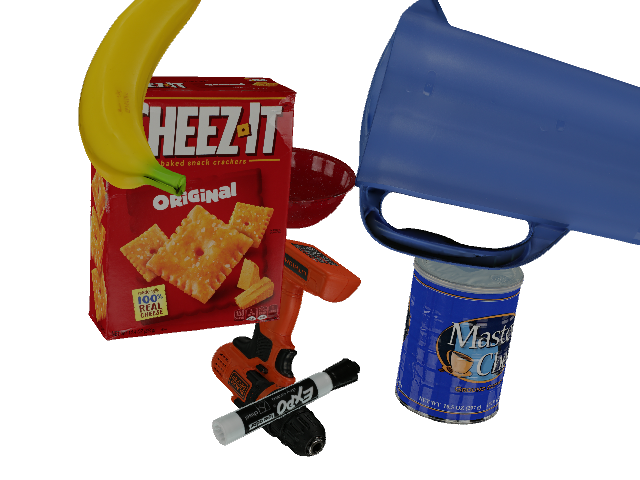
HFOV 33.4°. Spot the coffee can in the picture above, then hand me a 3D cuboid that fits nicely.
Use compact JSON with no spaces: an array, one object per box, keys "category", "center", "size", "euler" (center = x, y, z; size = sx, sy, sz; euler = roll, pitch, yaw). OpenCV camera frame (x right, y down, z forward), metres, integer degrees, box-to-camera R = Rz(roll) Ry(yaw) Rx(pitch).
[{"category":"coffee can","center":[0.131,0.088,1.018],"size":[0.103,0.140,0.103],"euler":[6,20,-2]}]

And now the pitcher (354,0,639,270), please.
[{"category":"pitcher","center":[0.149,-0.064,0.781],"size":[0.243,0.149,0.145],"euler":[15,45,1]}]

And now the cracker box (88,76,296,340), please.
[{"category":"cracker box","center":[-0.111,-0.030,0.917],"size":[0.164,0.214,0.072],"euler":[-4,19,-26]}]

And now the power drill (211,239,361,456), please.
[{"category":"power drill","center":[-0.029,0.106,1.104],"size":[0.057,0.188,0.185],"euler":[13,16,-44]}]

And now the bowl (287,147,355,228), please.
[{"category":"bowl","center":[-0.040,-0.058,1.277],"size":[0.162,0.055,0.162],"euler":[5,27,-2]}]

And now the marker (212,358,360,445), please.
[{"category":"marker","center":[-0.021,0.112,0.756],"size":[0.120,0.020,0.020],"euler":[-21,11,-31]}]

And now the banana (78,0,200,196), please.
[{"category":"banana","center":[-0.110,-0.097,0.653],"size":[0.069,0.198,0.037],"euler":[2,-38,-4]}]
